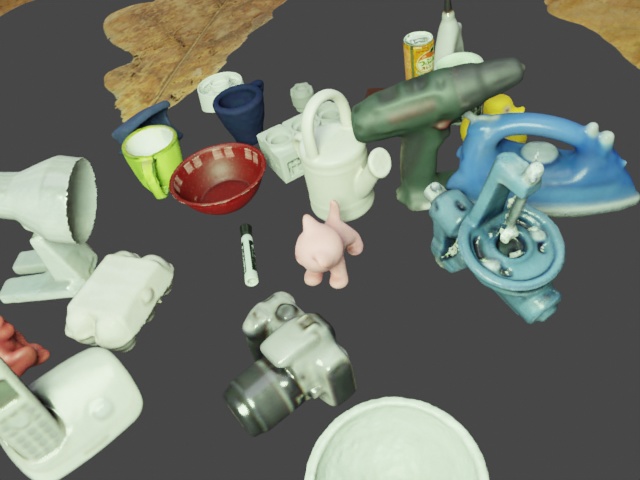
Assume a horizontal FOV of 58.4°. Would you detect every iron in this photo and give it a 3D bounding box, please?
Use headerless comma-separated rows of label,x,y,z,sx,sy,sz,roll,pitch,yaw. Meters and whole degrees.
iron,0.309,-0.117,0.789,0.257,0.142,0.119,7,48,20

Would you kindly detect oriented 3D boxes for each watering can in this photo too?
watering can,0.026,-0.126,0.829,0.172,0.194,0.101,8,48,21

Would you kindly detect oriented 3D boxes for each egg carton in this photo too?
egg carton,-0.270,0.081,0.783,0.107,0.069,0.150,7,48,20

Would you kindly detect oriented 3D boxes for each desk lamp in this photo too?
desk lamp,-0.397,-0.016,0.808,0.203,0.214,0.118,-8,45,6

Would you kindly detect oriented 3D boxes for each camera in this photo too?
camera,-0.051,0.141,0.648,0.137,0.101,0.142,-36,48,-21

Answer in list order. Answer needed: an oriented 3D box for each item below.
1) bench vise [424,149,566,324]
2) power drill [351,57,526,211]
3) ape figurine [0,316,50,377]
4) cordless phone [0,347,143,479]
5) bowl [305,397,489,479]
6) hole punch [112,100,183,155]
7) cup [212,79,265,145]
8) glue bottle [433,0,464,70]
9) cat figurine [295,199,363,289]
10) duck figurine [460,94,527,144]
bench vise,0.188,-0.021,0.666,0.206,0.220,0.122,25,56,33
power drill,0.164,-0.145,0.804,0.229,0.209,0.075,-8,44,6
ape figurine,-0.413,0.134,0.749,0.076,0.092,0.077,-27,46,-13
cordless phone,-0.293,0.164,0.623,0.148,0.185,0.093,-38,49,-23
bowl,0.073,0.239,0.539,0.167,0.075,0.167,-7,45,7
hole punch,-0.334,-0.213,1.078,0.100,0.091,0.109,24,56,32
cup,-0.131,-0.228,1.040,0.091,0.095,0.118,16,51,27
glue bottle,0.230,-0.352,1.020,0.037,0.173,0.078,19,53,29
cat figurine,0.007,0.003,0.760,0.067,0.118,0.128,6,48,20
duck figurine,0.276,-0.192,0.911,0.104,0.086,0.077,8,48,21
